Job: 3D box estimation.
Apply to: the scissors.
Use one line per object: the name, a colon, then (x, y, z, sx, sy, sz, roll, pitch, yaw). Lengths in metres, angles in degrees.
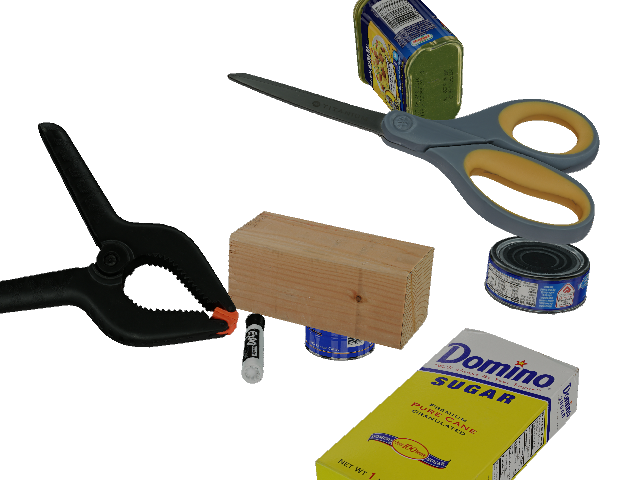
scissors: (0.059, -0.066, 0.560, 0.202, 0.096, 0.016, 32, -33, 17)

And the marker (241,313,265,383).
marker: (-0.061, 0.096, 0.974, 0.020, 0.020, 0.121, 0, 18, -2)

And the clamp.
clamp: (-0.155, 0.009, 0.786, 0.210, 0.164, 0.036, 18, -19, -1)

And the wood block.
wood block: (0.010, 0.041, 1.174, 0.206, 0.091, 0.090, 13, 25, 21)

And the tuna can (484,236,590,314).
tuna can: (0.183, 0.027, 0.902, 0.086, 0.034, 0.086, 2, 25, -1)

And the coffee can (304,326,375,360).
coffee can: (0.029, 0.085, 1.512, 0.103, 0.140, 0.103, 1, 21, 0)

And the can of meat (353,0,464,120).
can of meat: (0.073, -0.147, 0.875, 0.057, 0.084, 0.102, -25, -37, -12)

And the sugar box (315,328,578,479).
sugar box: (0.087, 0.127, 0.701, 0.093, 0.048, 0.175, 19, 41, 34)
